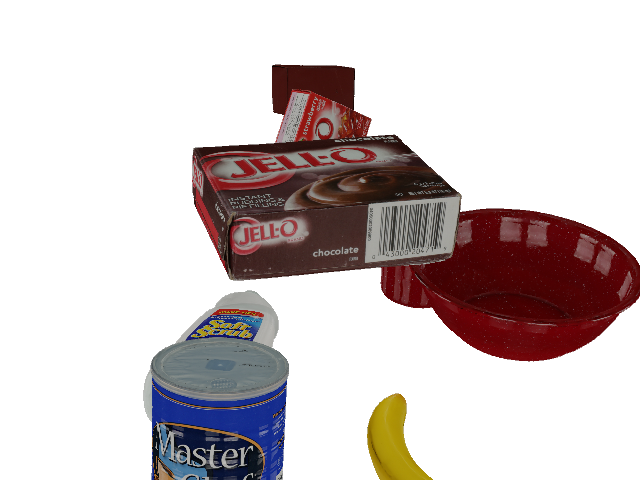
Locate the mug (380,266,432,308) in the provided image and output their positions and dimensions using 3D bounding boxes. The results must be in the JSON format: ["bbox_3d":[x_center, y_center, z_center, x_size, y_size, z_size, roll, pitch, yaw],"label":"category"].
[{"bbox_3d":[0.120,0.022,1.160,0.117,0.081,0.093,7,26,8],"label":"mug"}]

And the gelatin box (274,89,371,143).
[{"bbox_3d":[-0.002,-0.074,0.902,0.073,0.089,0.030,18,-1,-40],"label":"gelatin box"}]

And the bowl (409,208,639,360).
[{"bbox_3d":[0.139,0.036,0.747,0.162,0.055,0.162,1,28,-1],"label":"bowl"}]

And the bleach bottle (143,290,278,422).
[{"bbox_3d":[-0.103,0.111,1.119,0.102,0.068,0.250,7,20,4],"label":"bleach bottle"}]

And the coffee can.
[{"bbox_3d":[-0.078,0.157,0.811,0.103,0.140,0.103,3,17,-1],"label":"coffee can"}]

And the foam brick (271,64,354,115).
[{"bbox_3d":[-0.008,-0.159,1.131,0.078,0.051,0.053,-2,12,-19],"label":"foam brick"}]

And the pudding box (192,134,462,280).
[{"bbox_3d":[0.000,-0.019,0.521,0.113,0.039,0.090,-3,26,-16],"label":"pudding box"}]

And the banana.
[{"bbox_3d":[0.081,0.211,1.054,0.069,0.037,0.198,9,22,-21],"label":"banana"}]
